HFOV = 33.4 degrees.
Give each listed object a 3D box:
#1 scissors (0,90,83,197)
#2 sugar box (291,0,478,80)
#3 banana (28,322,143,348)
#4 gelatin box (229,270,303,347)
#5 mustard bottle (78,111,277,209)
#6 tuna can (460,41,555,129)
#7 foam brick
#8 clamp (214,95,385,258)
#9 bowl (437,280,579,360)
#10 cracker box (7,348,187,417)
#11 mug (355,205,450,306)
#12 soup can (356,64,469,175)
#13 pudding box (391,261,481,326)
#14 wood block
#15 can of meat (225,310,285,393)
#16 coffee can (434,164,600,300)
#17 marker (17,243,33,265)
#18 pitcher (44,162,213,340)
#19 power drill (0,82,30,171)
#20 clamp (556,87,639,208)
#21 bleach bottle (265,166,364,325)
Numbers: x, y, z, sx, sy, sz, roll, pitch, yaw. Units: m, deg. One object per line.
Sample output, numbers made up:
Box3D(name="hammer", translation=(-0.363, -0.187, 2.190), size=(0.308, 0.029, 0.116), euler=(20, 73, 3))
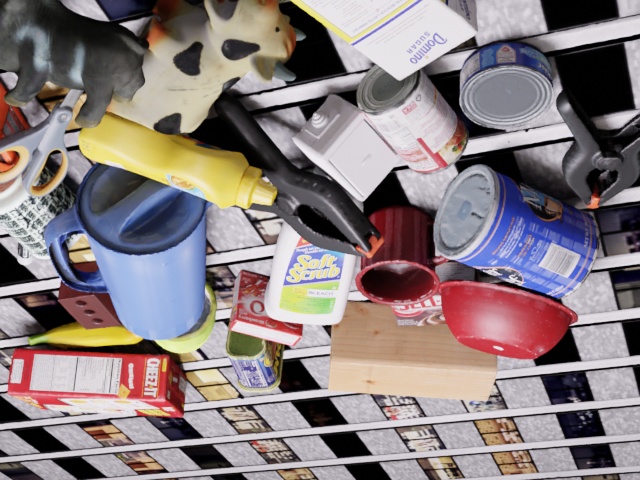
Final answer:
Box3D(name="scissors", translation=(-0.268, -0.116, 1.024), size=(0.096, 0.016, 0.202), euler=(-4, 139, -32))
Box3D(name="sugar box", translation=(0.041, -0.211, 0.889), size=(0.094, 0.048, 0.176), euler=(-27, 139, 37))
Box3D(name="banana", translation=(-0.290, 0.125, 1.402), size=(0.198, 0.069, 0.037), euler=(-9, 103, 31))
Box3D(name="gelatin box", translation=(-0.063, 0.084, 1.308), size=(0.089, 0.073, 0.030), euler=(16, 144, -17))
Box3D(name="mustard bottle", translation=(-0.133, -0.075, 1.040), size=(0.191, 0.058, 0.096), euler=(21, 176, 5))
Box3D(name="tuna can", translation=(0.172, -0.142, 0.984), size=(0.086, 0.033, 0.086), euler=(3, 146, 2))
Box3D(name="foam brick", translation=(-0.283, 0.069, 1.332), size=(0.053, 0.051, 0.078), euler=(-8, 144, 17))
Box3D(name="clamp", translation=(-0.032, -0.042, 1.087), size=(0.210, 0.036, 0.165), euler=(36, 150, 7))
Box3D(name="bowl", translation=(0.202, 0.095, 1.190), size=(0.162, 0.055, 0.162), euler=(14, 167, 3))
Box3D(name="cracker box", translation=(-0.303, 0.198, 1.478), size=(0.213, 0.072, 0.164), euler=(2, 164, 2))
Box3D(name="mug", translation=(0.097, 0.012, 1.177), size=(0.117, 0.081, 0.093), euler=(-20, 139, 31))
Box3D(name="soup can", translation=(0.087, -0.116, 1.002), size=(0.069, 0.068, 0.102), euler=(-17, 140, 28))
Box3D(name="pudding box", translation=(0.140, 0.065, 1.289), size=(0.113, 0.039, 0.090), euler=(-5, 144, 13))
Box3D(name="wood block", translation=(0.116, 0.142, 1.361), size=(0.206, 0.090, 0.091), euler=(4, 147, 1))
Box3D(name="can of meat", translation=(-0.082, 0.129, 1.355), size=(0.057, 0.102, 0.084), euler=(-2, 143, 11))
Box3D(name="coffee can", translation=(0.205, -0.007, 1.118), size=(0.140, 0.103, 0.103), euler=(21, 142, -24))
Box3D(name="marker", translation=(-0.345, -0.009, 1.252), size=(0.020, 0.020, 0.121), euler=(11, 146, -10))
Box3D(name="pitcher", translation=(-0.196, 0.017, 1.176), size=(0.149, 0.145, 0.243), euler=(24, 151, 10))
Box3D(name="power drill", translation=(-0.398, -0.118, 1.067), size=(0.188, 0.057, 0.184), euler=(0, 149, 12))
Box3D(name="clamp", translation=(0.291, -0.092, 1.042), size=(0.120, 0.039, 0.171), euler=(2, 150, 13))
Box3D(name="bleach bottle", translation=(-0.008, 0.001, 1.194), size=(0.102, 0.068, 0.251), euler=(7, 143, 0))
